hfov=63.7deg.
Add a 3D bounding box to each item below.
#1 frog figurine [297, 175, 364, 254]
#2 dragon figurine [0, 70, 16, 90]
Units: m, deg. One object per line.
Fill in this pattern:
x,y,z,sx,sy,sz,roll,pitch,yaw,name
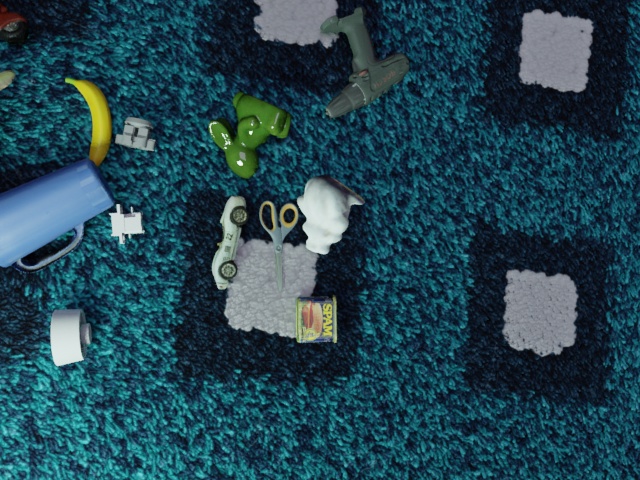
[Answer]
0.003,-0.056,1.120,0.139,0.121,0.159,35,90,26,frog figurine
-0.699,-0.128,0.948,0.408,0.122,0.244,-24,83,13,dragon figurine
